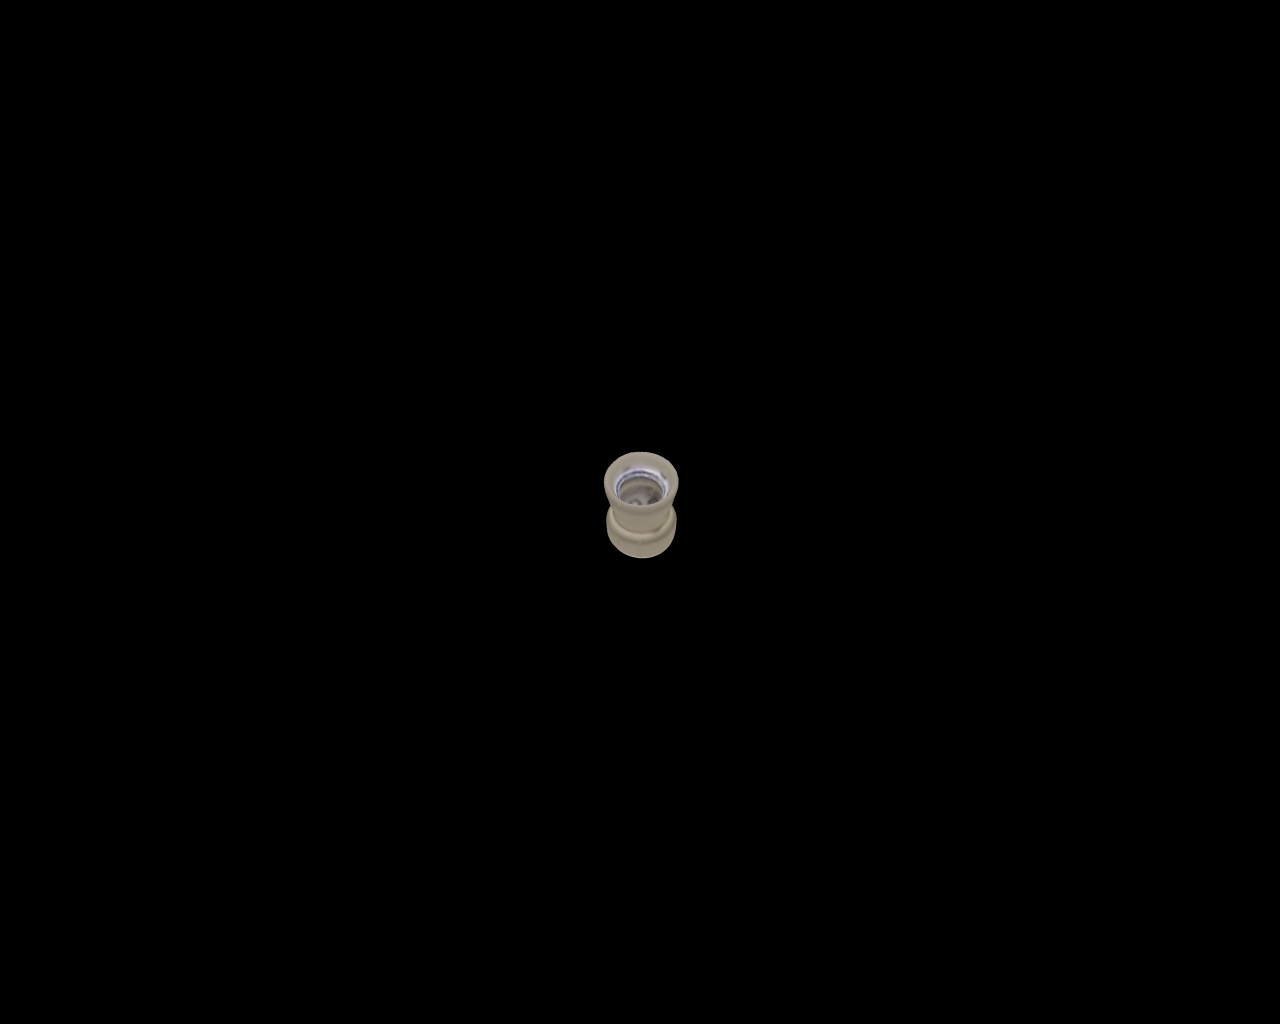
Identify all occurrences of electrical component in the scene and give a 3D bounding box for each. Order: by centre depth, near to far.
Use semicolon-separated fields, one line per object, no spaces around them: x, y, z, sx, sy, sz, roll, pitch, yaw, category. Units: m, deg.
0.001;-0.003;0.650;0.045;0.045;0.055;0;-39;0;electrical component
